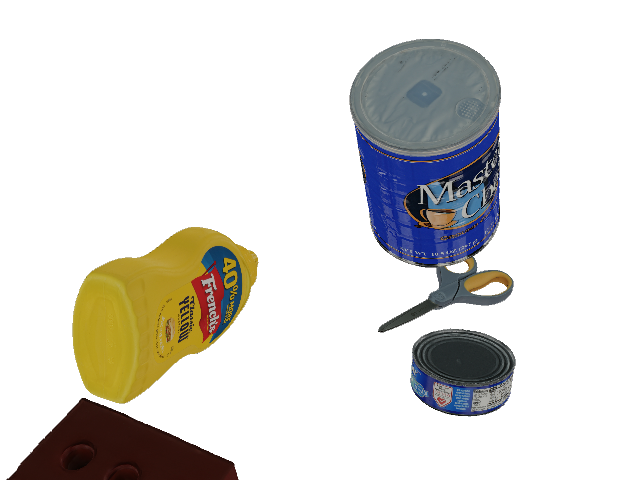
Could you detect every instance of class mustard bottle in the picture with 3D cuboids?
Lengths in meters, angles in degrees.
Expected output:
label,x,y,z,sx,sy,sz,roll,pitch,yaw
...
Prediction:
label,x,y,z,sx,sy,sz,roll,pitch,yaw
mustard bottle,-0.103,0.042,0.796,0.058,0.096,0.191,12,22,25

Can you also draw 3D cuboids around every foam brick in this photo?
label,x,y,z,sx,sy,sz,roll,pitch,yaw
foam brick,-0.076,0.109,0.426,0.078,0.051,0.052,18,44,23

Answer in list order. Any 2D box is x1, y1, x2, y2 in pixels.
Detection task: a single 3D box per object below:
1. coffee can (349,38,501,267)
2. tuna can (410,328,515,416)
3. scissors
label,x,y,z,sx,sy,sz,roll,pitch,yaw
coffee can,0.080,-0.061,0.778,0.103,0.102,0.140,0,-35,10
tuna can,0.118,0.110,0.895,0.086,0.034,0.086,2,26,-1
scissors,0.122,0.052,1.165,0.201,0.016,0.096,-9,41,-31
